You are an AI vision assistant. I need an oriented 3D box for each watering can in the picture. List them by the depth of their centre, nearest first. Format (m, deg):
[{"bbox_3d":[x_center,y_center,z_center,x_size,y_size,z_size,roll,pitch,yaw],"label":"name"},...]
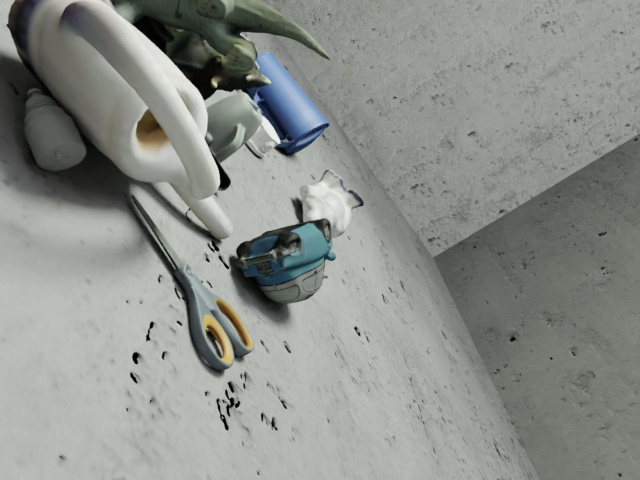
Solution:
[{"bbox_3d":[-0.179,-0.116,0.522,0.226,0.105,0.342,45,-15,12],"label":"watering can"}]

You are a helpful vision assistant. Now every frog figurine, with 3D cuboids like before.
[{"bbox_3d":[0.003,-0.055,1.090,0.135,0.122,0.163,59,46,-30],"label":"frog figurine"}]
